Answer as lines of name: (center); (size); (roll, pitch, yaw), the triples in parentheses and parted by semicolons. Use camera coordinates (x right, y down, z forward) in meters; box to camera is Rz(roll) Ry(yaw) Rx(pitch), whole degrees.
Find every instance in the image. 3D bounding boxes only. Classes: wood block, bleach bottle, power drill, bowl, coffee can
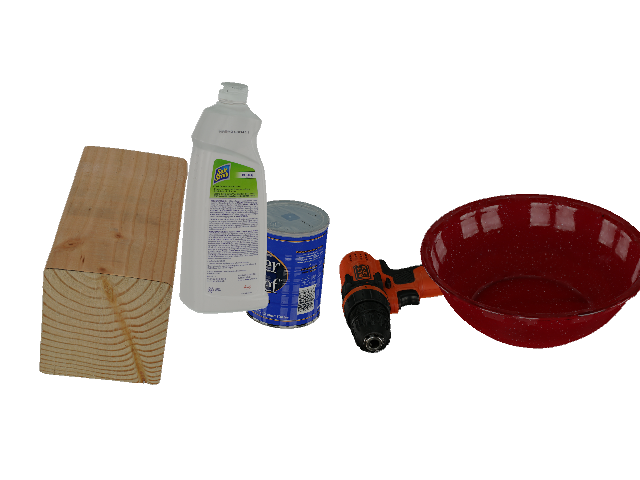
wood block: (-0.158, 0.012, 0.841); (0.090, 0.091, 0.206); (7, 28, -8)
bleach bottle: (-0.098, -0.048, 1.180); (0.102, 0.251, 0.068); (-3, 19, -31)
power drill: (0.116, 0.063, 1.196); (0.187, 0.057, 0.184); (-3, 28, -3)
bowl: (0.152, 0.029, 0.769); (0.162, 0.055, 0.162); (-3, 33, 1)
coffee can: (-0.045, 0.030, 1.408); (0.103, 0.140, 0.103); (4, 25, -2)
